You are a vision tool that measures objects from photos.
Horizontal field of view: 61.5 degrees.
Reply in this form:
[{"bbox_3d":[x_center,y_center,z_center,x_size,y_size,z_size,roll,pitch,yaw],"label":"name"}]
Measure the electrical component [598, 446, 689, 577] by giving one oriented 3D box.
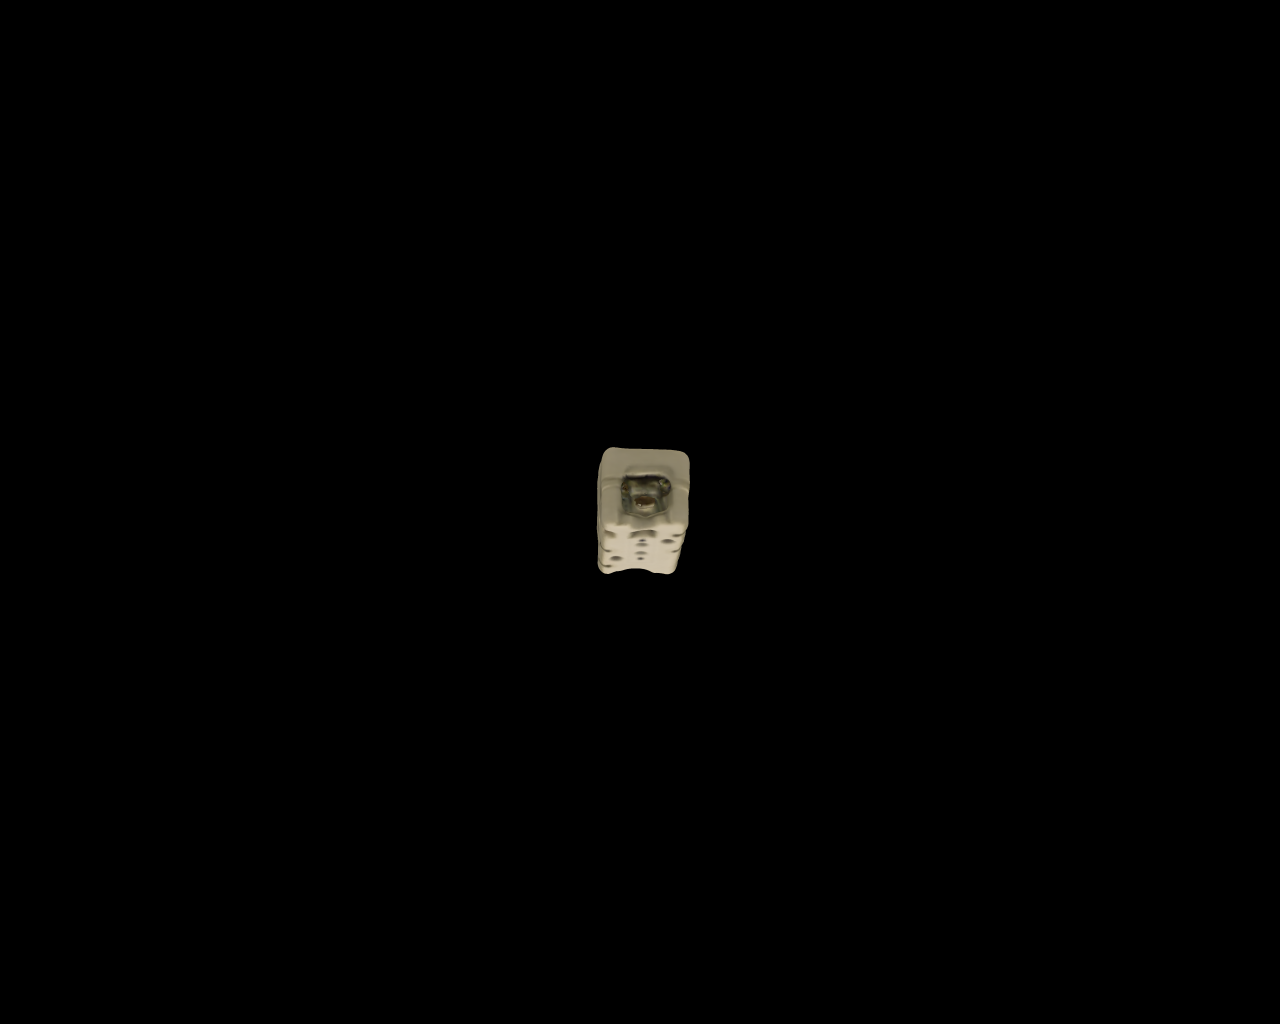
[{"bbox_3d":[0.001,-0.003,0.650,0.050,0.056,0.089,1,-23,-3],"label":"electrical component"}]
